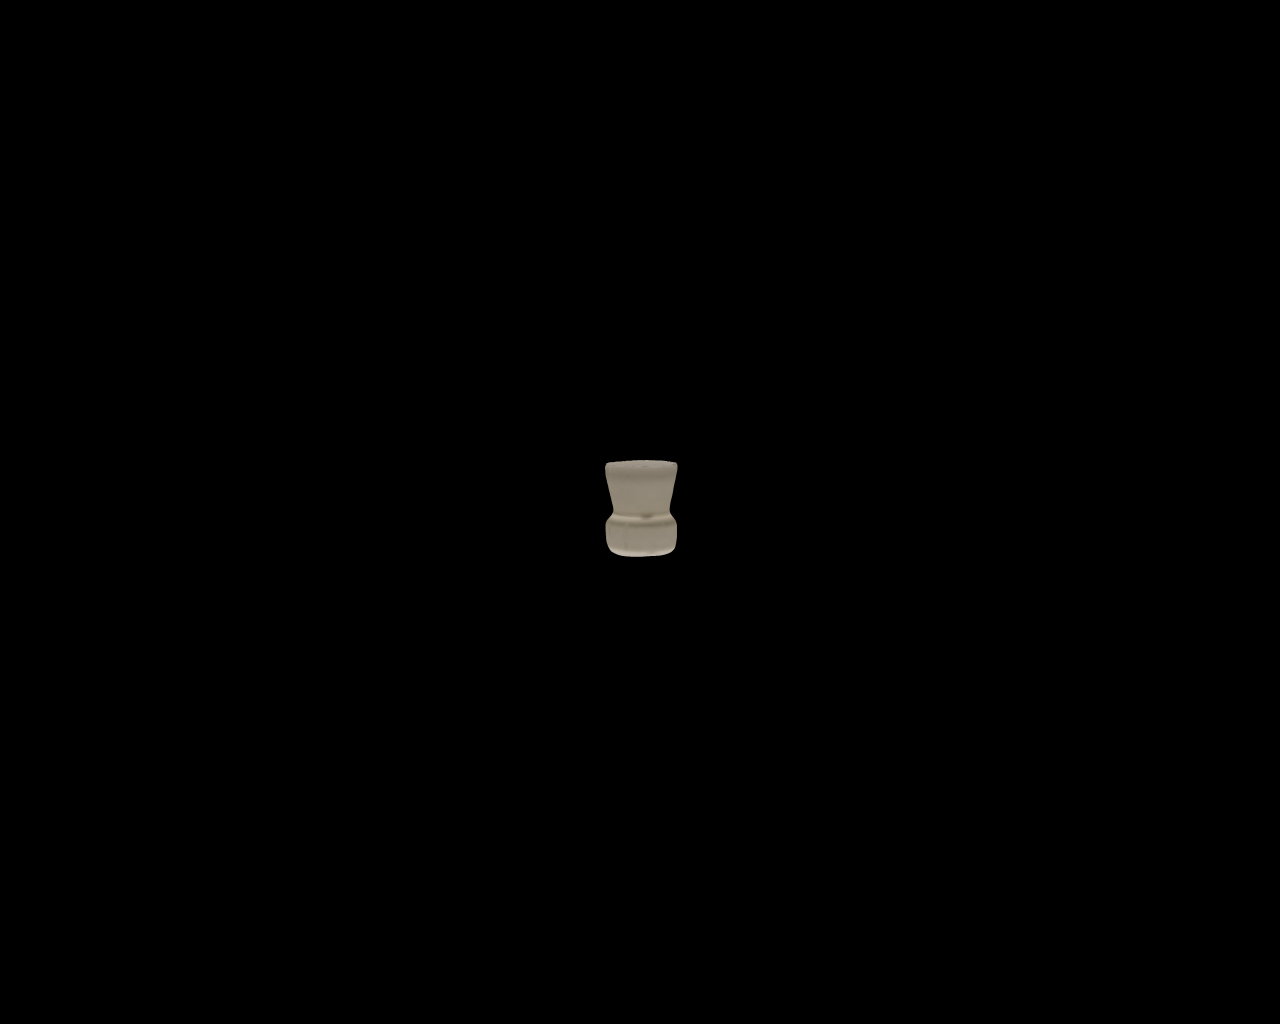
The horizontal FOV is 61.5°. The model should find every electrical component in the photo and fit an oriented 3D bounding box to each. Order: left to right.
[{"bbox_3d":[0.001,-0.003,0.650,0.045,0.055,0.045,0,7,0],"label":"electrical component"}]
